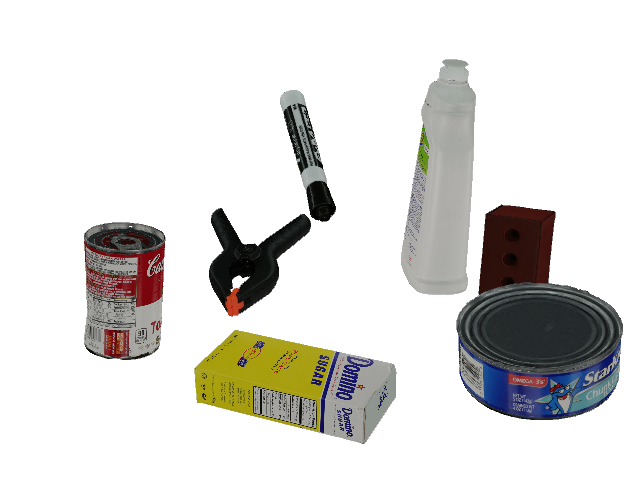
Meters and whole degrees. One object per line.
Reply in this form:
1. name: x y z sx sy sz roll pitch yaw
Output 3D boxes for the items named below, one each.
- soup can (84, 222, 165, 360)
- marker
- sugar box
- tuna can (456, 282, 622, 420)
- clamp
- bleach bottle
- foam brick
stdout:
1. soup can: -0.169 0.044 0.917 0.068 0.102 0.068 5 20 -2
2. marker: -0.009 -0.062 0.779 0.020 0.121 0.020 -10 -37 -8
3. sugar box: -0.023 0.137 1.030 0.176 0.048 0.093 7 24 21
4. tuna can: 0.116 0.058 0.568 0.086 0.034 0.086 -5 27 2
5. clamp: -0.072 0.019 1.227 0.120 0.039 0.171 -6 41 6
6. bleach bottle: 0.137 -0.072 1.182 0.068 0.251 0.102 0 25 -10
7. foam brick: 0.176 0.012 0.955 0.053 0.078 0.051 9 16 24
